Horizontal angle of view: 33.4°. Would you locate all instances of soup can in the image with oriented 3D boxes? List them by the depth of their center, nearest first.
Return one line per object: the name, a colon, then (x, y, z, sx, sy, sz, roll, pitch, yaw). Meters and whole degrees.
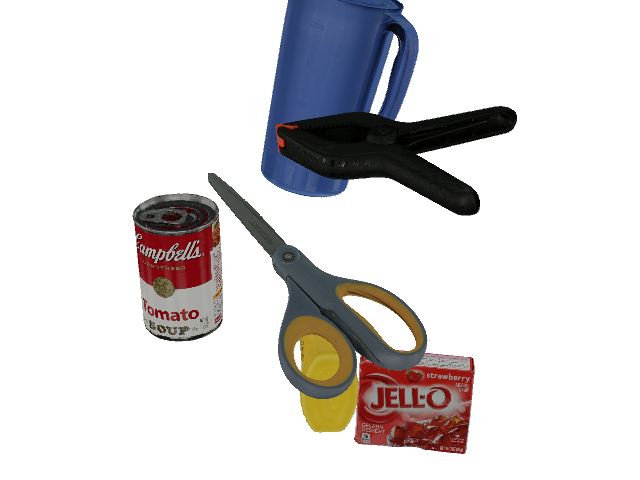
soup can: (-0.114, 0.022, 0.865, 0.068, 0.102, 0.068, 0, 28, 0)

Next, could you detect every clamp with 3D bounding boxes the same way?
clamp: (0.065, -0.085, 0.936, 0.210, 0.036, 0.164, 11, 35, 25)

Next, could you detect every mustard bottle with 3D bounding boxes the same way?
mustard bottle: (0.004, 0.110, 1.129, 0.058, 0.096, 0.191, -2, 27, -3)

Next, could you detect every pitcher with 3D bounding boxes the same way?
pitcher: (0.013, -0.174, 1.246, 0.145, 0.243, 0.149, 8, 23, -13)

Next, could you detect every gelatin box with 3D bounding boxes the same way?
gelatin box: (0.073, 0.126, 0.837, 0.089, 0.073, 0.030, 5, 20, 6)

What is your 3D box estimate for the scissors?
scissors: (-0.027, 0.028, 0.661, 0.202, 0.016, 0.096, 32, 54, 25)
